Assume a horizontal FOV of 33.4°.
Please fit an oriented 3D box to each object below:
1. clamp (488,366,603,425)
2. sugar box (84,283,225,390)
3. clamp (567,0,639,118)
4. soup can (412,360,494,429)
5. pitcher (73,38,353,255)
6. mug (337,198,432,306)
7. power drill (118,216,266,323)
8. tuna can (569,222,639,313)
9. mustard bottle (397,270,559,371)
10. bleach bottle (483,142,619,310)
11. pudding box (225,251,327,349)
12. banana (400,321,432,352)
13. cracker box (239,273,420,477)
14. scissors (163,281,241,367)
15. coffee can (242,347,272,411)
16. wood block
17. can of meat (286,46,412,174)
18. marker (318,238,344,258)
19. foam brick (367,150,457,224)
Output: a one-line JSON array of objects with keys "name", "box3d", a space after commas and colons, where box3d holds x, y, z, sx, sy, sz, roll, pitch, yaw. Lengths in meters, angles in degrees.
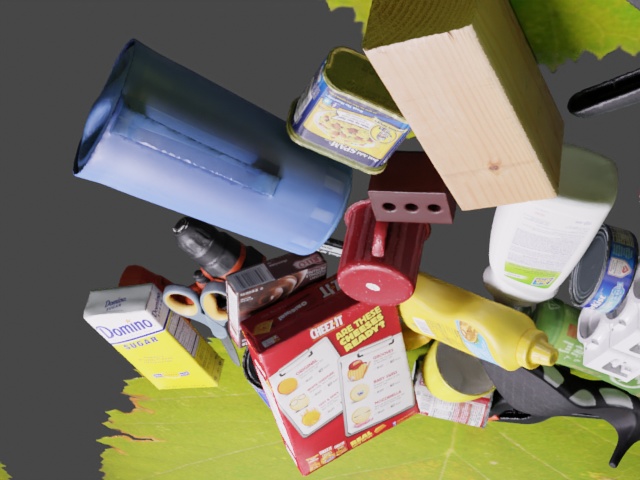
[{"name": "clamp", "box3d": [0.289, 0.209, 1.359, 0.120, 0.039, 0.172, 35, 146, -21]}, {"name": "sugar box", "box3d": [-0.198, 0.120, 1.288, 0.093, 0.048, 0.176, -8, 143, 26]}, {"name": "clamp", "box3d": [0.294, -0.151, 0.811, 0.210, 0.036, 0.164, 4, 146, 17]}, {"name": "soup can", "box3d": [0.165, 0.196, 1.356, 0.102, 0.068, 0.068, 12, 147, 4]}, {"name": "pitcher", "box3d": [-0.092, -0.074, 0.980, 0.242, 0.149, 0.145, 23, 138, -20]}, {"name": "mug", "box3d": [0.064, 0.009, 1.097, 0.093, 0.081, 0.117, 10, 147, 5]}, {"name": "power drill", "box3d": [-0.149, 0.046, 1.255, 0.188, 0.057, 0.184, -16, 137, 38]}, {"name": "tuna can", "box3d": [0.277, 0.028, 1.043, 0.033, 0.086, 0.086, 16, 147, -6]}, {"name": "mustard bottle", "box3d": [0.170, 0.093, 1.136, 0.192, 0.058, 0.096, 22, 156, 43]}, {"name": "bleach bottle", "box3d": [0.207, 0.000, 1.051, 0.102, 0.068, 0.251, 15, 150, 2]}, {"name": "pudding box", "box3d": [-0.048, 0.064, 1.195, 0.113, 0.039, 0.090, -16, 134, -19]}, {"name": "banana", "box3d": [0.091, 0.145, 1.324, 0.070, 0.037, 0.198, 32, 146, 12]}, {"name": "cracker box", "box3d": [0.016, 0.147, 1.216, 0.164, 0.072, 0.213, -27, 130, -13]}, {"name": "scissors", "box3d": [-0.138, 0.100, 1.270, 0.096, 0.016, 0.202, 10, 148, 0]}, {"name": "coffee can", "box3d": [-0.027, 0.183, 1.376, 0.103, 0.102, 0.140, -2, 144, 22]}, {"name": "wood block", "box3d": [0.123, -0.123, 0.867, 0.091, 0.090, 0.206, -8, 142, 28]}, {"name": "can of meat", "box3d": [0.033, -0.115, 0.945, 0.102, 0.057, 0.084, 22, 145, -13]}, {"name": "marker", "box3d": [-0.008, 0.001, 1.170, 0.121, 0.020, 0.020, 15, 147, -3]}, {"name": "foam brick", "box3d": [0.091, -0.051, 1.024, 0.078, 0.051, 0.053, 2, 146, 17]}]
